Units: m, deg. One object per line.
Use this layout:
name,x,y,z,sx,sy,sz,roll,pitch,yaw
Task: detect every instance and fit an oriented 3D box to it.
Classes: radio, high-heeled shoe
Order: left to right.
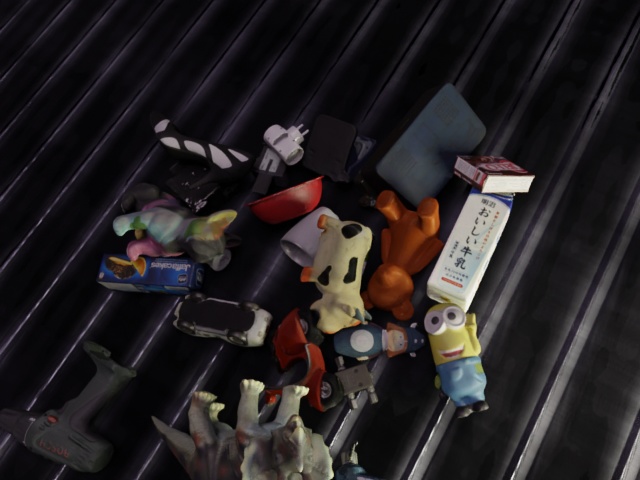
high-heeled shoe,-0.239,-0.201,1.077,0.145,0.086,0.249,-31,69,-8
radio,0.198,-0.169,1.008,0.131,0.073,0.229,43,79,-15

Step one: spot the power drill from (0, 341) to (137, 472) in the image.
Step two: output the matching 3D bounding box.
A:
power drill,-0.445,0.288,0.964,0.232,0.086,0.207,25,70,18

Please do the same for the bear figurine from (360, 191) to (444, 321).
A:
bear figurine,0.133,0.030,0.938,0.120,0.131,0.196,16,65,34

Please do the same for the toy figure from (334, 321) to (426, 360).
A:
toy figure,0.103,0.173,0.919,0.155,0.058,0.064,-2,110,10

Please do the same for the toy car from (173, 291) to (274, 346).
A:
toy car,-0.181,0.144,0.977,0.202,0.056,0.073,6,61,27

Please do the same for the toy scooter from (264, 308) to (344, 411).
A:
toy scooter,-0.045,0.213,0.920,0.135,0.075,0.184,-26,61,13

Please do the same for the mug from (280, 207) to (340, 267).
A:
mug,-0.002,-0.003,1.007,0.109,0.081,0.107,37,69,-1

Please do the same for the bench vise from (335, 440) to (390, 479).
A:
bench vise,-0.002,0.428,0.794,0.241,0.128,0.224,-8,63,3

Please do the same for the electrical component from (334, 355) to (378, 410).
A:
electrical component,0.060,0.238,0.916,0.063,0.021,0.094,-20,64,2

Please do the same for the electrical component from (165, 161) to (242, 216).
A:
electrical component,-0.250,-0.119,1.116,0.115,0.058,0.134,-44,66,-11

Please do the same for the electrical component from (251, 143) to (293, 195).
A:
electrical component,-0.098,-0.137,1.098,0.075,0.047,0.119,10,69,15

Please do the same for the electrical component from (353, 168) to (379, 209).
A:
electrical component,0.111,-0.110,1.037,0.045,0.078,0.102,22,65,44

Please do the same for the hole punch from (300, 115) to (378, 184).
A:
hole punch,0.038,-0.175,1.069,0.142,0.092,0.115,30,103,33

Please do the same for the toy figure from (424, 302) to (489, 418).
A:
toy figure,0.218,0.191,0.875,0.082,0.089,0.180,-11,73,-10

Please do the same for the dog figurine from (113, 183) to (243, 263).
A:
dog figurine,-0.258,-0.032,1.014,0.219,0.108,0.192,-3,42,0

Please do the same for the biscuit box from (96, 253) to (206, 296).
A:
biscuit box,-0.327,0.067,1.047,0.203,0.059,0.063,2,67,12

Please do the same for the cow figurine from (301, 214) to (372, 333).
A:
cow figurine,0.037,0.063,0.911,0.127,0.085,0.194,15,87,19

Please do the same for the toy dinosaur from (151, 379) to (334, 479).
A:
toy dinosaur,-0.131,0.327,0.824,0.405,0.131,0.192,-26,50,35
